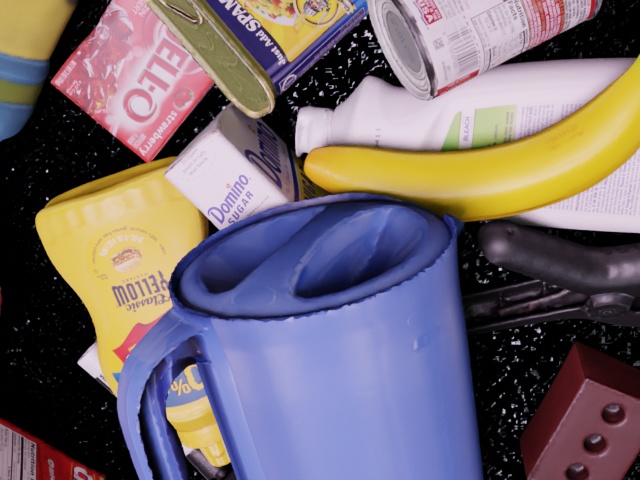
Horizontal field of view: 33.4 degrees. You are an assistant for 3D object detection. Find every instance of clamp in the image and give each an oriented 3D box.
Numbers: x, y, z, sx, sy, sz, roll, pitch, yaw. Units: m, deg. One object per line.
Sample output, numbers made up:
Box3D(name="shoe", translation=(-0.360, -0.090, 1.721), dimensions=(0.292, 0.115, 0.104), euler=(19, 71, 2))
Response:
Box3D(name="clamp", translation=(0.155, 0.021, 0.598), dimensions=(0.171, 0.120, 0.039), euler=(-5, 69, 3))

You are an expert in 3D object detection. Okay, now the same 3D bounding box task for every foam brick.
Box3D(name="foam brick", translation=(0.163, 0.112, 0.646), dimensions=(0.053, 0.051, 0.078), euler=(23, 109, -3))

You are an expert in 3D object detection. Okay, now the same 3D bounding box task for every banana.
Box3D(name="banana", translation=(0.091, -0.045, 0.550), dimensions=(0.198, 0.037, 0.069), euler=(-20, 83, 14))

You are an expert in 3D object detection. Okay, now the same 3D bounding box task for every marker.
Box3D(name="marker", translation=(-0.106, 0.113, 0.690), dimensions=(0.121, 0.020, 0.020), euler=(44, 107, -9))

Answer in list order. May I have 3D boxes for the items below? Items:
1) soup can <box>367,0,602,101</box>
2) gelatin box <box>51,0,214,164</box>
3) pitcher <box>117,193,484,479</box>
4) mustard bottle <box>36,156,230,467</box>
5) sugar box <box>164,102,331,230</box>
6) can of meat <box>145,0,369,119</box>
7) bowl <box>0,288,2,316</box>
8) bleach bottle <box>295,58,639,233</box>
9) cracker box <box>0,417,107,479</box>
Box3D(name="soup can", translation=(0.084, -0.123, 0.552), dimensions=(0.102, 0.068, 0.068), euler=(-28, 104, -7))
Box3D(name="gelatin box", translation=(-0.098, -0.101, 0.613), dimensions=(0.073, 0.030, 0.089), euler=(40, 108, -8))
Box3D(name="pitcher", translation=(0.010, 0.111, 0.520), dimensions=(0.149, 0.145, 0.243), euler=(-7, 112, 14))
Box3D(name="mustard bottle", translation=(-0.092, 0.052, 0.648), dimensions=(0.096, 0.058, 0.191), euler=(-19, 106, 6))
Box3D(name="sugar box", translation=(-0.004, 0.001, 0.605), dimensions=(0.048, 0.093, 0.176), euler=(-40, 101, 15))
Box3D(name="can of meat", translation=(-0.034, -0.131, 0.567), dimensions=(0.084, 0.058, 0.102), euler=(-44, 102, -16))
Box3D(name="bowl", translation=(-0.265, 0.018, 0.655), dimensions=(0.162, 0.055, 0.162), euler=(2, 109, 5))
Box3D(name="bleach bottle", translation=(0.112, -0.059, 0.591), dimensions=(0.251, 0.068, 0.102), euler=(5, 106, 7))
Box3D(name="cracker box", translation=(-0.262, 0.165, 0.654), dimensions=(0.164, 0.072, 0.213), euler=(-37, 128, 17))
